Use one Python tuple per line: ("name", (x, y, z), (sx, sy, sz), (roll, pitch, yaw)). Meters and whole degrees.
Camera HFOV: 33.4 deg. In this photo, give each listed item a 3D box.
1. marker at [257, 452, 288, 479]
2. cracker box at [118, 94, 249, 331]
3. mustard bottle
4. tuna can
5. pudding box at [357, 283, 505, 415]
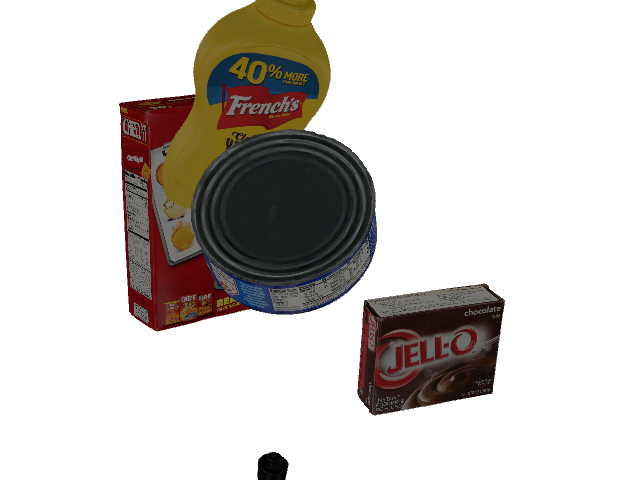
("marker", (-0.035, 0.183, 0.682), (0.020, 0.121, 0.020), (5, 32, -3))
("cracker box", (-0.108, -0.034, 1.045), (0.163, 0.214, 0.072), (-12, 20, -35))
("mustard bottle", (-0.045, -0.106, 0.759), (0.096, 0.192, 0.058), (10, 34, -18))
("tuna can", (-0.016, -0.009, 0.504), (0.086, 0.086, 0.034), (0, -32, 7))
("pudding box", (0.088, 0.087, 0.863), (0.113, 0.090, 0.039), (-8, 29, -21))
